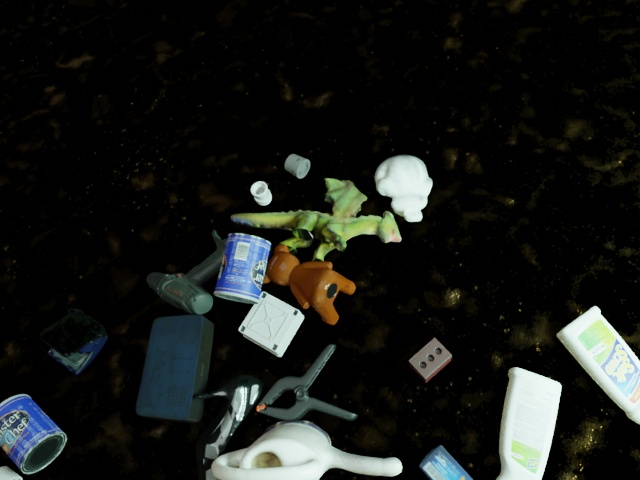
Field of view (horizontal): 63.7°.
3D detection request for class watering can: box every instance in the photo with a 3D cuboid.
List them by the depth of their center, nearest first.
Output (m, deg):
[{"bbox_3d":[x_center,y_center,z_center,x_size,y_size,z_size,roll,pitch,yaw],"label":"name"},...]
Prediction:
[{"bbox_3d":[-0.022,0.410,0.965,0.347,0.223,0.105,-5,82,7],"label":"watering can"}]

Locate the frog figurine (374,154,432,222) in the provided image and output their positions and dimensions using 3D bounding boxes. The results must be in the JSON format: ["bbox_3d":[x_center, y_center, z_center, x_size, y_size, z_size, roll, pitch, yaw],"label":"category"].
[{"bbox_3d":[0.204,-0.126,1.258,0.137,0.120,0.163,8,52,-7],"label":"frog figurine"}]

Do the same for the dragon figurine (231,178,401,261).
[{"bbox_3d":[0.004,-0.065,1.290,0.412,0.119,0.248,22,52,18],"label":"dragon figurine"}]
